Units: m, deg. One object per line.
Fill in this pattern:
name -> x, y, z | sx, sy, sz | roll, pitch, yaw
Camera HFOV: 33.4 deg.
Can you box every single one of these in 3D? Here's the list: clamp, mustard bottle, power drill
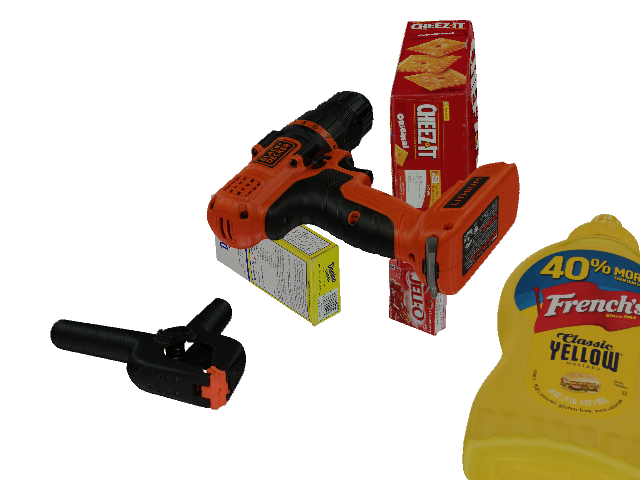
clamp -> -0.112, 0.088, 0.882 | 0.164, 0.036, 0.210 | -10, 16, -31
mustard bottle -> 0.138, 0.052, 0.554 | 0.096, 0.058, 0.191 | 9, 42, 15
power drill -> 0.040, -0.039, 0.753 | 0.188, 0.057, 0.184 | 16, 44, 30

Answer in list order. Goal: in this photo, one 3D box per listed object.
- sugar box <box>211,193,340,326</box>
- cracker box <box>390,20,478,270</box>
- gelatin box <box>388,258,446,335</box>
sugar box -> -0.051, 0.014, 1.187 | 0.048, 0.093, 0.176 | -25, 41, -31
cracker box -> 0.108, -0.094, 0.975 | 0.072, 0.164, 0.213 | 0, 27, 10
gelatin box -> 0.124, 0.068, 1.365 | 0.073, 0.089, 0.030 | 19, 33, 36
